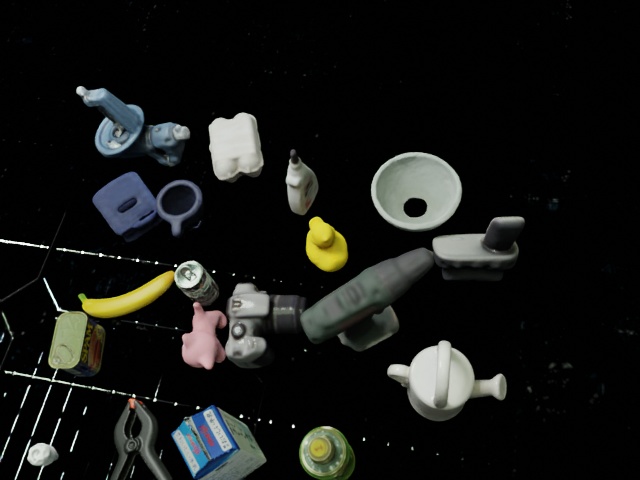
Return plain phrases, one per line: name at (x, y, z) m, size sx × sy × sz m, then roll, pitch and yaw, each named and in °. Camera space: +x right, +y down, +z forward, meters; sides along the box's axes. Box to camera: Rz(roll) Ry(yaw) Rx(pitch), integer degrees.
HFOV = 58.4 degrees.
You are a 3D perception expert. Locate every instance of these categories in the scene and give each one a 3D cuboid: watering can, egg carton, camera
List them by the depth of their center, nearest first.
watering can at (0.196, 0.215, 0.890) m, size 0.173 × 0.194 × 0.101 m, roll -12°, pitch 64°, yaw 1°
camera at (-0.091, 0.145, 1.009) m, size 0.136 × 0.101 × 0.143 m, roll -2°, pitch 65°, yaw 6°
egg carton at (-0.176, -0.194, 1.195) m, size 0.107 × 0.069 × 0.150 m, roll -13°, pitch 64°, yaw 0°

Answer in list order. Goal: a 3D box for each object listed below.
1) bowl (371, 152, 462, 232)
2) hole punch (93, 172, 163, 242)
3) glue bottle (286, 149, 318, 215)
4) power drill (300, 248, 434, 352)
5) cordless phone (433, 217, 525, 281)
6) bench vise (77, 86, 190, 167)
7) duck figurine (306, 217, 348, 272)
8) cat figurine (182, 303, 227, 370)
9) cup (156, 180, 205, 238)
bowl at (0.182, -0.080, 1.097) m, size 0.167 × 0.075 × 0.167 m, roll -3°, pitch 65°, yaw 6°
hole punch at (-0.379, -0.067, 1.148) m, size 0.109 × 0.091 × 0.101 m, roll -37°, pitch 66°, yaw -11°
glue bottle at (-0.039, -0.118, 1.086) m, size 0.037 × 0.173 × 0.078 m, roll 17°, pitch 68°, yaw 14°
power drill at (0.082, 0.109, 0.946) m, size 0.230 × 0.209 × 0.075 m, roll -28°, pitch 65°, yaw -6°
cordless phone at (0.272, -0.001, 0.988) m, size 0.147 × 0.185 × 0.094 m, roll -4°, pitch 65°, yaw 5°
bench vise at (-0.376, -0.242, 1.158) m, size 0.207 × 0.220 × 0.121 m, roll -13°, pitch 64°, yaw 1°
duck figurine at (0.010, 0.004, 1.071) m, size 0.077 × 0.086 × 0.104 m, roll -25°, pitch 65°, yaw -5°
cat figurine at (-0.207, 0.172, 1.001) m, size 0.067 × 0.118 × 0.128 m, roll -8°, pitch 64°, yaw 3°
cup at (-0.263, -0.046, 1.122) m, size 0.091 × 0.095 × 0.117 m, roll -5°, pitch 65°, yaw 5°
